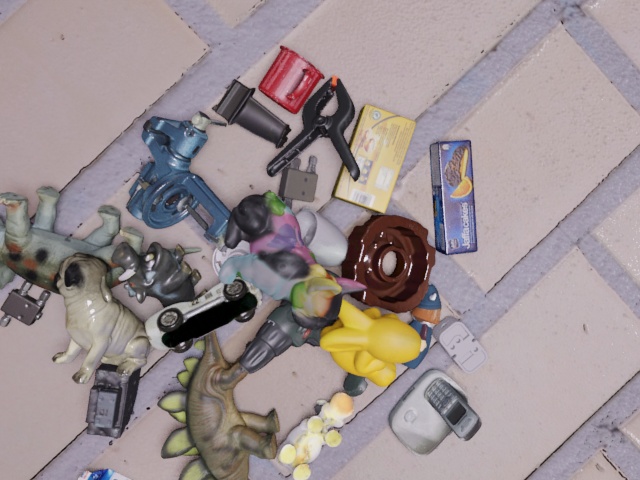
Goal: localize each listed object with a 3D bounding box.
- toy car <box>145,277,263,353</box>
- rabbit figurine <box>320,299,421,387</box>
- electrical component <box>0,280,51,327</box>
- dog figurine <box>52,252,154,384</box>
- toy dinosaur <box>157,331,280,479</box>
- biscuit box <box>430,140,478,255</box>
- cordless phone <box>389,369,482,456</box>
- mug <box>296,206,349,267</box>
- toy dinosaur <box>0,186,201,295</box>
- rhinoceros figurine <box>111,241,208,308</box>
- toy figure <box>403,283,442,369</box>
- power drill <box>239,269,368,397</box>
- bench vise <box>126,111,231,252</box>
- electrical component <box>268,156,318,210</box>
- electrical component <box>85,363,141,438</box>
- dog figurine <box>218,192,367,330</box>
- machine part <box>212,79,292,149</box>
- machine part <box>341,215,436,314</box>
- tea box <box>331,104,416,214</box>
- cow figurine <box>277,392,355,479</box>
[{"bbox_3d":[-0.191,0.123,0.904,0.202,0.056,0.073,-25,133,-13],"label":"toy car"},{"bbox_3d":[0.084,0.150,0.842,0.162,0.173,0.122,30,71,-19],"label":"rabbit figurine"},{"bbox_3d":[-0.521,0.120,0.946,0.063,0.021,0.094,34,91,-6],"label":"electrical component"},{"bbox_3d":[-0.338,0.113,0.870,0.121,0.172,0.190,17,102,29],"label":"dog figurine"},{"bbox_3d":[-0.172,0.345,0.949,0.199,0.105,0.471,-15,86,5],"label":"toy dinosaur"},{"bbox_3d":[0.240,-0.075,0.965,0.063,0.059,0.202,-5,94,-4],"label":"biscuit box"},{"bbox_3d":[0.207,0.320,0.928,0.088,0.184,0.146,41,90,-10],"label":"cordless phone"},{"bbox_3d":[-0.002,-0.003,0.942,0.081,0.110,0.107,-39,133,22],"label":"mug"},{"bbox_3d":[-0.426,0.029,0.905,0.405,0.131,0.192,21,109,-13],"label":"toy dinosaur"},{"bbox_3d":[-0.265,0.062,0.892,0.112,0.073,0.190,-32,140,0],"label":"rhinoceros figurine"},{"bbox_3d":[0.183,0.155,0.977,0.057,0.064,0.154,25,88,-47],"label":"toy figure"},{"bbox_3d":[-0.002,0.183,0.935,0.207,0.086,0.232,38,67,-6],"label":"power drill"},{"bbox_3d":[-0.214,-0.086,0.889,0.223,0.128,0.241,-46,71,8],"label":"bench vise"},{"bbox_3d":[-0.048,-0.102,0.954,0.078,0.045,0.102,2,97,-32],"label":"electrical component"},{"bbox_3d":[-0.349,0.264,0.911,0.058,0.134,0.114,7,94,-7],"label":"electrical component"},{"bbox_3d":[-0.036,0.030,0.819,0.219,0.108,0.191,11,91,33],"label":"dog figurine"},{"bbox_3d":[-0.113,-0.216,0.943,0.139,0.039,0.084,37,85,-4],"label":"machine part"},{"bbox_3d":[0.120,0.040,0.940,0.179,0.056,0.179,-3,97,-28],"label":"machine part"},{"bbox_3d":[0.092,-0.140,0.947,0.098,0.068,0.169,20,91,-5],"label":"tea box"},{"bbox_3d":[-0.007,0.345,0.970,0.167,0.098,0.068,-43,90,-19],"label":"cow figurine"}]
